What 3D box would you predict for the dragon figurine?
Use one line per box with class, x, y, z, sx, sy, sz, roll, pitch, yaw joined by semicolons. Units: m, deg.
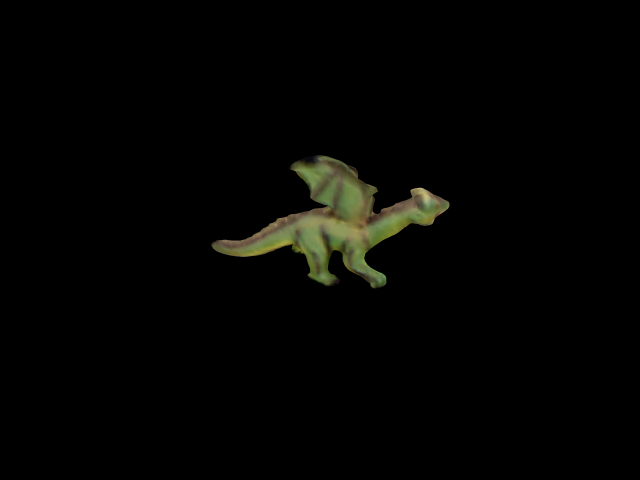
dragon figurine;0.003;-0.043;0.850;0.410;0.237;0.125;4;41;5
